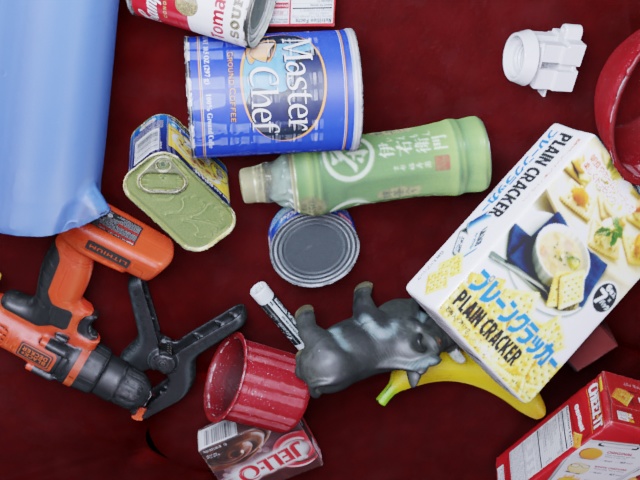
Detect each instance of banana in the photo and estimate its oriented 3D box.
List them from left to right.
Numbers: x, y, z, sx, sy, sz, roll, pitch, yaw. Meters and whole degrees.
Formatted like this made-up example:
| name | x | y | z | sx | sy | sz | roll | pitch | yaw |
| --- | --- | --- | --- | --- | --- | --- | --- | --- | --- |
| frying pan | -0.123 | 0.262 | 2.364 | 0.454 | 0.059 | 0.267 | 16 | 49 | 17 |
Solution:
| name | x | y | z | sx | sy | sz | roll | pitch | yaw |
| --- | --- | --- | --- | --- | --- | --- | --- | --- | --- |
| banana | 0.156 | 0.148 | 1.132 | 0.197 | 0.037 | 0.070 | 8 | 109 | -16 |

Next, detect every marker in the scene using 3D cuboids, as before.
| name | x | y | z | sx | sy | sz | roll | pitch | yaw |
| --- | --- | --- | --- | --- | --- | --- | --- | --- | --- |
| marker | -0.030 | 0.088 | 1.083 | 0.020 | 0.020 | 0.121 | -30 | 122 | 12 |

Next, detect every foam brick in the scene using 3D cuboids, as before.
| name | x | y | z | sx | sy | sz | roll | pitch | yaw |
| --- | --- | --- | --- | --- | --- | --- | --- | --- | --- |
| foam brick | 0.256 | 0.083 | 1.083 | 0.053 | 0.078 | 0.051 | -37 | 121 | 18 |

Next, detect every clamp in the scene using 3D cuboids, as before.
| name | x | y | z | sx | sy | sz | roll | pitch | yaw |
| --- | --- | --- | --- | --- | --- | --- | --- | --- | --- |
| clamp | -0.145 | 0.112 | 1.070 | 0.120 | 0.039 | 0.172 | 16 | 121 | -3 |

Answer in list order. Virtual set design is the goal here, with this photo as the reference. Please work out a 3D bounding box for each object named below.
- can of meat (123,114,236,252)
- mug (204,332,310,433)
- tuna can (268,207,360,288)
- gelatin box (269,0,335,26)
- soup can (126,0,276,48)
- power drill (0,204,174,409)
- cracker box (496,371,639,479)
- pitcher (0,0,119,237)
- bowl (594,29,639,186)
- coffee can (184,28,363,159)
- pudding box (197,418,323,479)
| name | x | y | z | sx | sy | sz | roll | pitch | yaw |
| --- | --- | --- | --- | --- | --- | --- | --- | --- | --- |
| can of meat | -0.123 | -0.053 | 0.937 | 0.057 | 0.084 | 0.102 | -36 | 121 | 16 |
| mug | -0.067 | 0.152 | 1.086 | 0.081 | 0.093 | 0.117 | 19 | 149 | -25 |
| tuna can | -0.007 | 0.001 | 1.019 | 0.086 | 0.034 | 0.086 | -3 | 124 | -5 |
| gelatin box | -0.024 | -0.220 | 0.874 | 0.073 | 0.030 | 0.089 | -3 | 124 | -8 |
| soup can | -0.091 | -0.196 | 0.837 | 0.102 | 0.068 | 0.068 | 18 | 122 | 9 |
| power drill | -0.211 | 0.063 | 0.999 | 0.184 | 0.057 | 0.188 | 29 | 118 | -12 |
| cracker box | 0.316 | 0.235 | 1.160 | 0.164 | 0.072 | 0.214 | 16 | 138 | -18 |
| pitcher | -0.235 | -0.138 | 0.851 | 0.149 | 0.145 | 0.243 | 2 | 120 | -24 |
| bowl | 0.294 | -0.131 | 0.939 | 0.161 | 0.055 | 0.162 | -18 | 125 | -28 |
| coffee can | -0.040 | -0.122 | 0.892 | 0.140 | 0.103 | 0.103 | -4 | 124 | -5 |
| pudding box | -0.064 | 0.224 | 1.155 | 0.113 | 0.039 | 0.090 | -21 | 124 | 7 |
